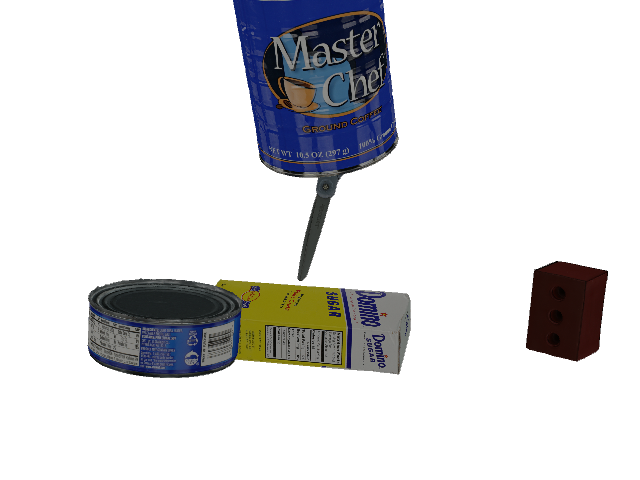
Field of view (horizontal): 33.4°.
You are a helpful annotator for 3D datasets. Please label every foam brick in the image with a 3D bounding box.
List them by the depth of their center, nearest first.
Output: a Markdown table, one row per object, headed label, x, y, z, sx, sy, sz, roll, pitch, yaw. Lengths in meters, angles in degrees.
| label | x | y | z | sx | sy | sz | roll | pitch | yaw |
| --- | --- | --- | --- | --- | --- | --- | --- | --- | --- |
| foam brick | 0.224 | 0.063 | 0.971 | 0.053 | 0.078 | 0.051 | 12 | 17 | 35 |

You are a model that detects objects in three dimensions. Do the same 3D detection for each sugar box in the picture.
| label | x | y | z | sx | sy | sz | roll | pitch | yaw |
| --- | --- | --- | --- | --- | --- | --- | --- | --- | --- |
| sugar box | -0.013 | 0.071 | 0.918 | 0.176 | 0.048 | 0.093 | 1 | 18 | 10 |

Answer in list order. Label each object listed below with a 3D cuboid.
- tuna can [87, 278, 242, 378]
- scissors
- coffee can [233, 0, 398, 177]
| label | x | y | z | sx | sy | sz | roll | pitch | yaw |
| --- | --- | --- | --- | --- | --- | --- | --- | --- | --- |
| tuna can | -0.087 | 0.048 | 0.600 | 0.086 | 0.034 | 0.086 | 5 | 12 | -1 |
| scissors | 0.025 | -0.059 | 1.062 | 0.096 | 0.202 | 0.016 | -1 | -13 | 3 |
| coffee can | -0.003 | -0.129 | 0.739 | 0.103 | 0.140 | 0.103 | -7 | 30 | 4 |
